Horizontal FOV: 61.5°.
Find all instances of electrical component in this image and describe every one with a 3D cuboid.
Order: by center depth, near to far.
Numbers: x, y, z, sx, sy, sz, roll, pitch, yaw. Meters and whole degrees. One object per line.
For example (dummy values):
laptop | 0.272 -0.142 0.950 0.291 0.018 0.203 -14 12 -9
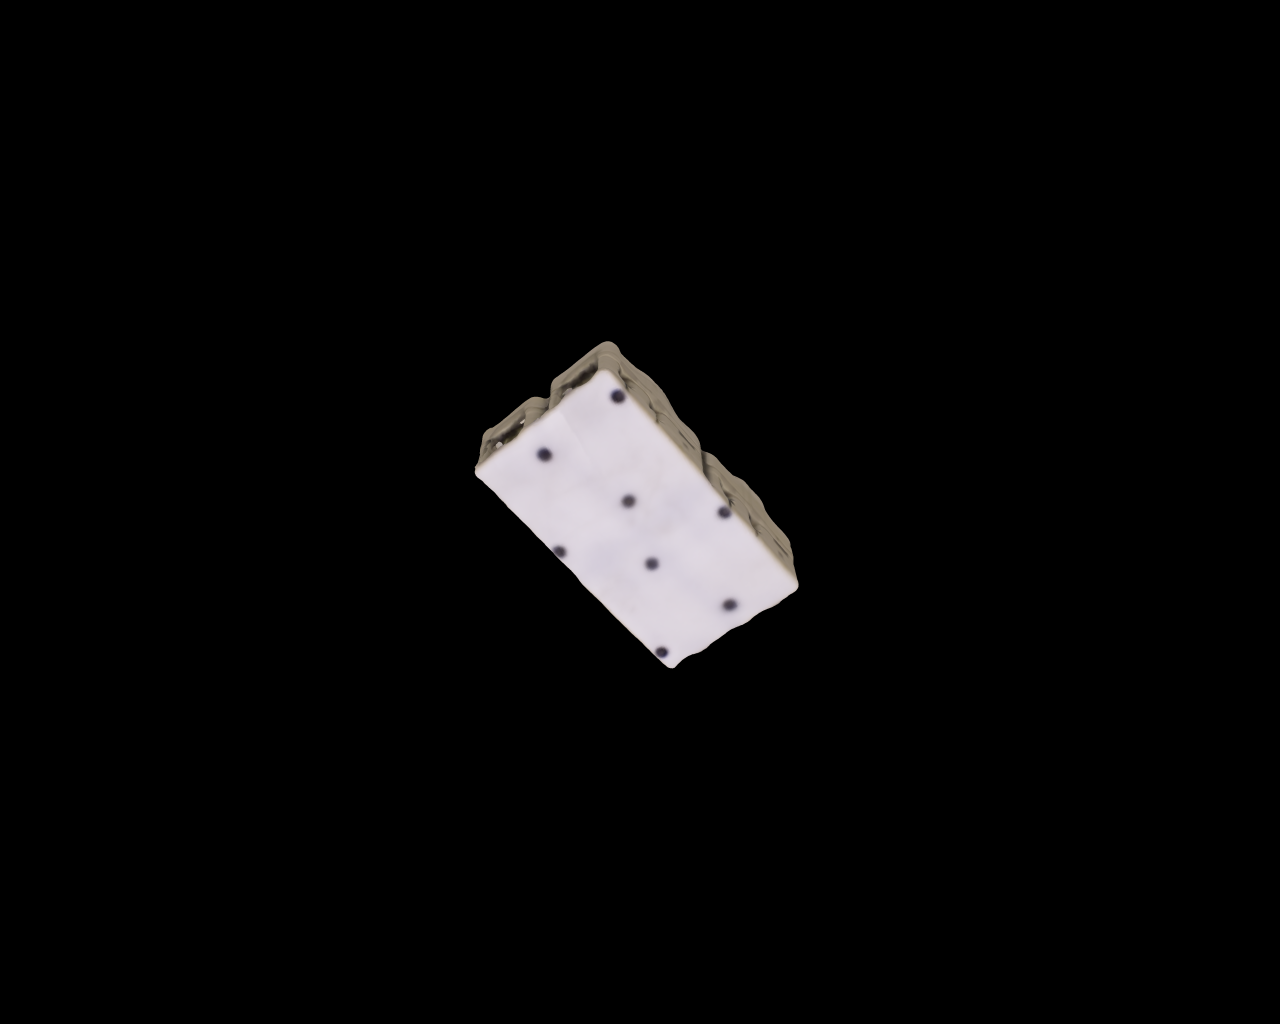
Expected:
electrical component | 0.001 -0.003 0.650 0.105 0.186 0.060 -36 24 18
